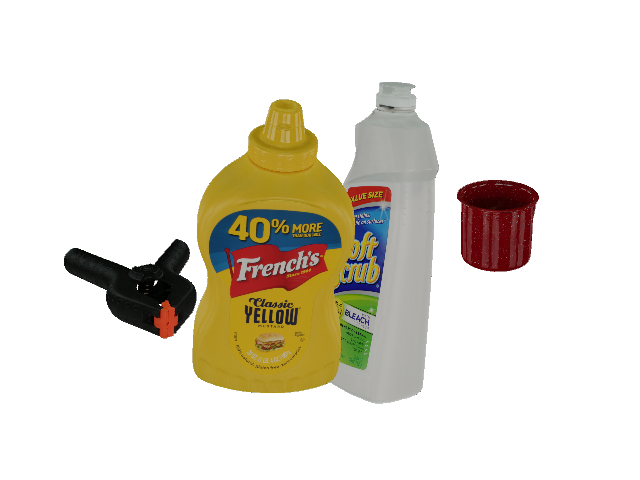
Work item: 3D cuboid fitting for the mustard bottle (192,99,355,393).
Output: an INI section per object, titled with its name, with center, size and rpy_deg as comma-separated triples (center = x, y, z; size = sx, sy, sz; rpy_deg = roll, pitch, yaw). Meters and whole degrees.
[mustard bottle]
center = -0.028, 0.004, 0.657
size = 0.096, 0.192, 0.058
rpy_deg = 3, 31, -5

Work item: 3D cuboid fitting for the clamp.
[clamp]
center = -0.152, 0.038, 0.976
size = 0.120, 0.039, 0.172
rpy_deg = -15, 30, -27

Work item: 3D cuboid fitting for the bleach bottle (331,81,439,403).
[bleach bottle]
center = 0.046, -0.002, 0.861
size = 0.067, 0.251, 0.103
rpy_deg = -8, 20, -36

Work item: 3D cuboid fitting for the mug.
[mug]
center = 0.213, -0.020, 1.248
size = 0.093, 0.081, 0.117
rpy_deg = 19, 33, 38
